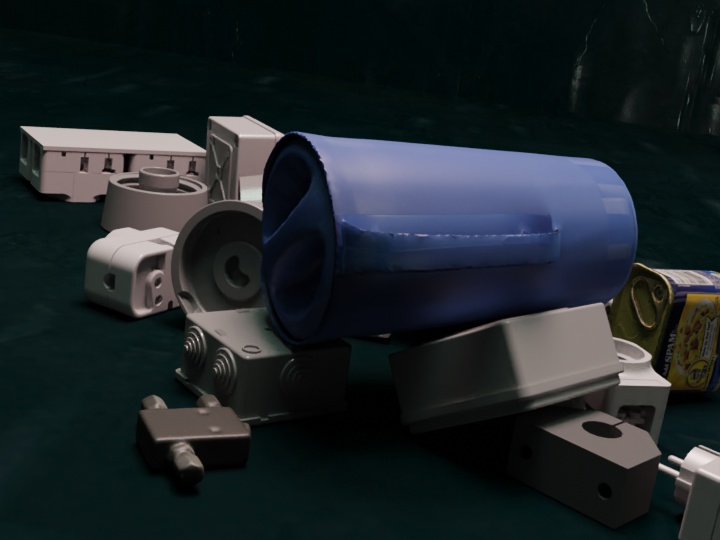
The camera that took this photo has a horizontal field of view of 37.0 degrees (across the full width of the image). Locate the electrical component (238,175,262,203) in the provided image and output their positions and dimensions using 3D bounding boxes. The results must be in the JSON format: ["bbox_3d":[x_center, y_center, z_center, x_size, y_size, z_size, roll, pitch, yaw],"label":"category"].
[{"bbox_3d":[-0.084,-0.041,0.982,0.064,0.099,0.099,0,17,-8],"label":"electrical component"}]

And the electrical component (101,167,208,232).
[{"bbox_3d":[-0.206,-0.071,1.091,0.108,0.060,0.108,7,15,-2],"label":"electrical component"}]

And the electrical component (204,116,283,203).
[{"bbox_3d":[-0.127,-0.105,1.165,0.056,0.108,0.109,-2,19,-26],"label":"electrical component"}]

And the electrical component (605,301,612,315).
[{"bbox_3d":[0.228,0.039,0.952,0.076,0.047,0.083,-1,18,-30],"label":"electrical component"}]

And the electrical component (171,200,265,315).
[{"bbox_3d":[-0.084,-0.001,0.830,0.108,0.108,0.060,15,11,22],"label":"electrical component"}]

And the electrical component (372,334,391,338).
[{"bbox_3d":[0.000,0.000,0.878,0.062,0.096,0.061,5,15,3],"label":"electrical component"}]

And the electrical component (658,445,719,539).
[{"bbox_3d":[0.210,0.127,0.630,0.076,0.047,0.083,22,20,40],"label":"electrical component"}]

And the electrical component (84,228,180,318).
[{"bbox_3d":[-0.174,-0.001,0.870,0.059,0.053,0.095,17,18,28],"label":"electrical component"}]

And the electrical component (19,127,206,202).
[{"bbox_3d":[-0.281,-0.119,1.221,0.186,0.060,0.105,-1,18,-30],"label":"electrical component"}]

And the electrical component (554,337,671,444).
[{"bbox_3d":[0.172,0.081,0.758,0.050,0.055,0.089,3,16,-18],"label":"electrical component"}]

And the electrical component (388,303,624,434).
[{"bbox_3d":[0.094,0.063,0.698,0.109,0.056,0.109,-7,-10,-44],"label":"electrical component"}]

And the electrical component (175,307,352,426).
[{"bbox_3d":[-0.064,0.061,0.720,0.100,0.048,0.100,-3,19,-36],"label":"electrical component"}]
